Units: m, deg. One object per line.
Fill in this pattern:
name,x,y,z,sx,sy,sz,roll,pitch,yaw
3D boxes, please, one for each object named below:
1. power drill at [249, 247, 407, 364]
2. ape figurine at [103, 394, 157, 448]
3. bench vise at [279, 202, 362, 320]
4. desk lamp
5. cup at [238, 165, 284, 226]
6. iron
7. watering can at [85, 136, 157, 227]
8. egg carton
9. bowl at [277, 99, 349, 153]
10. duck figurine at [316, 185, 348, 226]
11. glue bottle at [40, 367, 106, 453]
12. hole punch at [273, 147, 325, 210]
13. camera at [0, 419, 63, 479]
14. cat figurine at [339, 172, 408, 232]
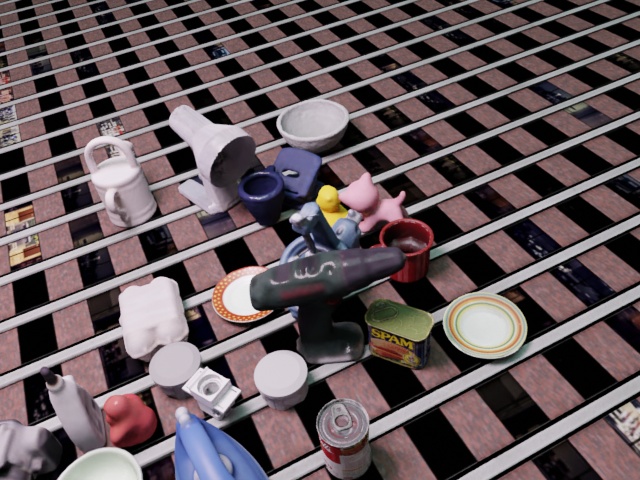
power drill,0.016,0.097,0.864,0.229,0.209,0.075,-6,44,2
ape figurine,-0.282,0.254,0.828,0.076,0.092,0.078,8,46,16
bench vise,-0.003,0.002,0.955,0.121,0.220,0.207,6,46,14
desk lamp,-0.221,-0.158,1.154,0.202,0.214,0.118,30,56,33
cup,-0.108,-0.085,1.150,0.091,0.095,0.118,5,46,13
iron,-0.139,0.294,0.732,0.119,0.142,0.257,-29,48,-20
watering can,-0.412,-0.133,1.169,0.101,0.194,0.172,-22,46,-14
egg carton,-0.282,0.131,0.970,0.107,0.069,0.150,-19,45,-11
bowl,-0.013,-0.251,1.321,0.167,0.075,0.167,-4,44,4
duck figurine,0.019,-0.061,1.113,0.077,0.086,0.104,-9,44,-1
glue bottle,-0.351,0.228,0.806,0.037,0.173,0.078,-20,45,-12
hole punch,-0.052,-0.127,1.188,0.108,0.091,0.101,17,49,24
camera,-0.444,0.325,0.772,0.143,0.101,0.136,-9,44,-2
cat figurine,0.103,-0.074,1.092,0.127,0.118,0.067,3,45,12
